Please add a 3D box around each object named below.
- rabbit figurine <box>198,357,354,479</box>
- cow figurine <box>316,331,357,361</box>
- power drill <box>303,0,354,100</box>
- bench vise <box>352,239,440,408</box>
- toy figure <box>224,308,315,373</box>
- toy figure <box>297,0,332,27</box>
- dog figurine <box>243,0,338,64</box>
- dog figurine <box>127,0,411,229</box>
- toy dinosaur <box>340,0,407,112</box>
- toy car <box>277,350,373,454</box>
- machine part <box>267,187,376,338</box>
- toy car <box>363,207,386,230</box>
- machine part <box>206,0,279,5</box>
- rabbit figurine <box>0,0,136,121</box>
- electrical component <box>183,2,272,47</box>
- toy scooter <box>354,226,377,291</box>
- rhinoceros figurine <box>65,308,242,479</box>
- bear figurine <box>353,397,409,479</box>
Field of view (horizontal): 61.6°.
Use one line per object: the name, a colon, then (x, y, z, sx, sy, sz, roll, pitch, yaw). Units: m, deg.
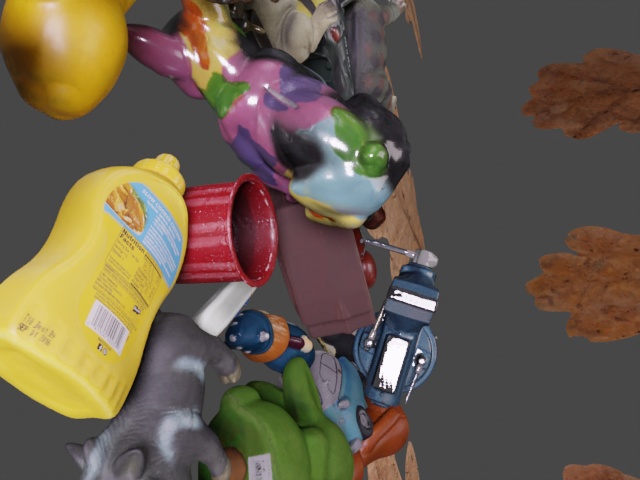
rabbit figurine: (-0.036, 0.206, 0.526, 0.170, 0.121, 0.159, 27, 39, -53)
cow figurine: (0.039, 0.154, 0.835, 0.167, 0.068, 0.098, 64, 33, -42)
power drill: (-0.005, -0.285, 0.799, 0.207, 0.086, 0.231, -85, 164, -48)
bench vise: (0.116, 0.124, 0.787, 0.240, 0.129, 0.223, 52, 44, -78)
toy figure: (-0.055, 0.107, 0.569, 0.058, 0.064, 0.154, 53, 4, 33)
toy figure: (-0.035, -0.329, 0.687, 0.089, 0.082, 0.180, 15, 76, -34)
dog figurine: (-0.082, -0.247, 0.538, 0.190, 0.121, 0.172, -24, 108, -55)
dog figurine: (-0.047, -0.117, 0.438, 0.219, 0.192, 0.108, 39, 88, -30)
toy dinosaur: (0.075, -0.332, 0.991, 0.192, 0.131, 0.404, -32, 122, -56)
toy car: (-0.002, 0.189, 0.656, 0.102, 0.109, 0.162, 58, 19, -21)
machine part: (-0.001, -0.002, 0.637, 0.201, 0.087, 0.201, -91, 168, -74)
toy car: (0.045, -0.108, 0.846, 0.202, 0.053, 0.089, 63, 18, 8)
machine part: (-0.095, -0.258, 0.385, 0.243, 0.079, 0.079, 59, 12, 16)
rabbit figurine: (-0.153, -0.156, 0.292, 0.162, 0.122, 0.173, -86, 177, -52)
electrical component: (-0.080, -0.189, 0.523, 0.102, 0.078, 0.045, 68, 22, -62)
toy scooter: (0.044, 0.028, 0.832, 0.135, 0.075, 0.183, -102, 172, -60)
rhinoceros figurine: (-0.113, 0.140, 0.363, 0.112, 0.073, 0.190, 63, 29, -53)
bear figurine: (0.035, 0.286, 0.765, 0.196, 0.132, 0.120, -13, 137, -43)
